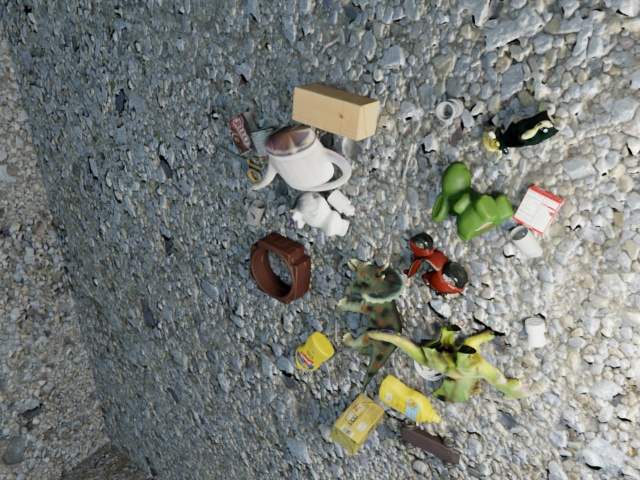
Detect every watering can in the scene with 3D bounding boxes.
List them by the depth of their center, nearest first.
[{"bbox_3d":[-0.086,-0.210,1.428,0.347,0.106,0.220,-1,-38,27],"label":"watering can"}]

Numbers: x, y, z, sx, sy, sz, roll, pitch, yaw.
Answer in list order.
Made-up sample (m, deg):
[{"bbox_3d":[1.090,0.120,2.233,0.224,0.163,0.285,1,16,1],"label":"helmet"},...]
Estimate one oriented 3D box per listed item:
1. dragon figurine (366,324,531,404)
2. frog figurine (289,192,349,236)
[{"bbox_3d":[0.332,0.343,1.349,0.410,0.238,0.124,3,28,21],"label":"dragon figurine"},{"bbox_3d":[0.004,-0.074,1.470,0.159,0.125,0.134,5,-36,12],"label":"frog figurine"}]
